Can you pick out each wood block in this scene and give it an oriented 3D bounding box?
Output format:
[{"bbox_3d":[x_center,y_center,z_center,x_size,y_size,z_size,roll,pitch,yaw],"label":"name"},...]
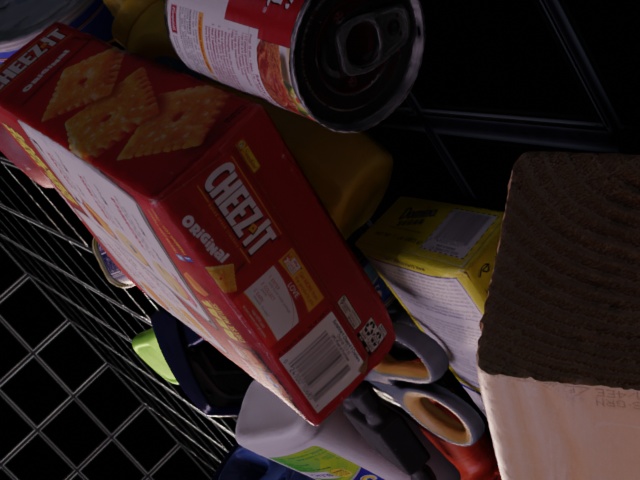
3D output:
[{"bbox_3d":[0.121,0.067,0.412,0.090,0.090,0.206,5,146,19],"label":"wood block"}]

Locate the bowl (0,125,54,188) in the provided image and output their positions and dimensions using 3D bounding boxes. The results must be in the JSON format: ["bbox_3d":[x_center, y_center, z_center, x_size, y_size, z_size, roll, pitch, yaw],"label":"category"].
[{"bbox_3d":[-0.270,-0.100,1.002,0.162,0.055,0.162,45,178,1],"label":"bowl"}]

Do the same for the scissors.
[{"bbox_3d":[0.036,0.089,0.656,0.096,0.016,0.202,49,159,-4],"label":"scissors"}]

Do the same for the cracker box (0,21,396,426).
[{"bbox_3d":[-0.073,-0.017,0.558,0.214,0.072,0.164,30,158,49],"label":"cracker box"}]

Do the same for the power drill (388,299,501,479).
[{"bbox_3d":[0.085,0.105,0.696,0.187,0.057,0.185,50,166,-5],"label":"power drill"}]

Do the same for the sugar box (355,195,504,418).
[{"bbox_3d":[0.101,0.057,0.565,0.176,0.048,0.093,50,163,-26],"label":"sugar box"}]

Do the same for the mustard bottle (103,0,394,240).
[{"bbox_3d":[-0.048,-0.079,0.582,0.192,0.058,0.096,42,165,12],"label":"mustard bottle"}]

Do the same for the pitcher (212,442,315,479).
[{"bbox_3d":[0.028,0.253,0.941,0.242,0.149,0.145,48,141,-14],"label":"pitcher"}]

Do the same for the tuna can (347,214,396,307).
[{"bbox_3d":[0.008,0.022,0.634,0.033,0.086,0.086,55,161,-23],"label":"tuna can"}]

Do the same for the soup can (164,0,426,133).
[{"bbox_3d":[-0.013,-0.091,0.457,0.102,0.068,0.068,28,156,47],"label":"soup can"}]

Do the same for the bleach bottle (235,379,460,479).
[{"bbox_3d":[0.061,0.176,0.831,0.250,0.068,0.103,32,147,-26],"label":"bleach bottle"}]

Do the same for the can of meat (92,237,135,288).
[{"bbox_3d":[-0.126,-0.005,0.864,0.057,0.102,0.084,65,159,-4],"label":"can of meat"}]

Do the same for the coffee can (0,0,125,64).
[{"bbox_3d":[-0.153,-0.108,0.690,0.103,0.102,0.140,31,158,40],"label":"coffee can"}]
